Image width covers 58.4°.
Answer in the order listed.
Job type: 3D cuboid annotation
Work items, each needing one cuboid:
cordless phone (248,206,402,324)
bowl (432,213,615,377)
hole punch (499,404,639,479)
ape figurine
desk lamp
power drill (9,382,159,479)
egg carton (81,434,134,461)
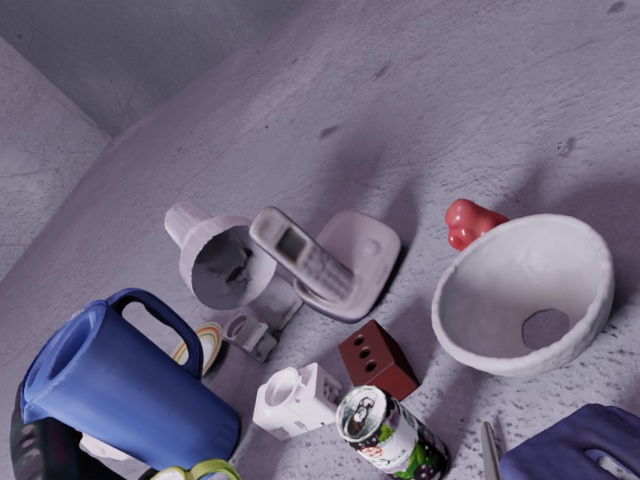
[{"bbox_3d":[0.007,0.003,0.715,0.093,0.185,0.148,-6,46,48],"label":"cordless phone"},{"bbox_3d":[0.190,0.061,0.521,0.167,0.075,0.167,-31,31,22],"label":"bowl"},{"bbox_3d":[0.189,0.160,0.375,0.101,0.091,0.108,-47,29,-6],"label":"hole punch"},{"bbox_3d":[0.168,-0.009,0.623,0.076,0.092,0.077,-36,30,14],"label":"ape figurine"},{"bbox_3d":[-0.118,0.038,0.796,0.118,0.214,0.202,-48,29,-7],"label":"desk lamp"},{"bbox_3d":[-0.282,0.277,0.696,0.075,0.209,0.229,-46,29,-4],"label":"power drill"},{"bbox_3d":[-0.290,0.274,0.855,0.150,0.070,0.107,-15,40,41],"label":"egg carton"}]
